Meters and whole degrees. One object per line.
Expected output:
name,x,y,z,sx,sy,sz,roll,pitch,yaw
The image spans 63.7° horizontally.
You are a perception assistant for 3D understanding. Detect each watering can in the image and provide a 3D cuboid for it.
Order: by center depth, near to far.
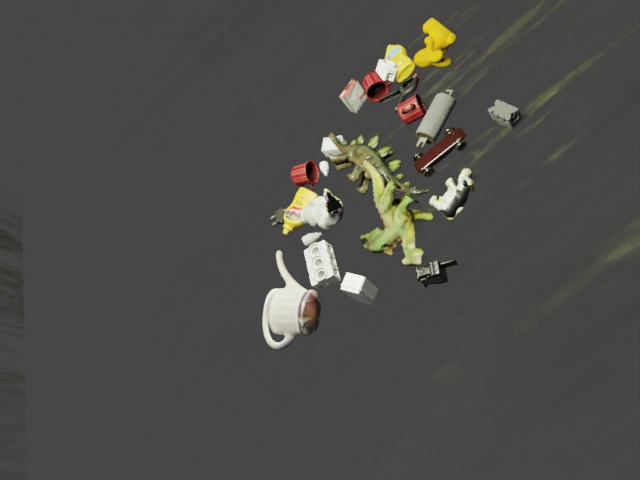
watering can,-0.100,0.203,1.771,0.224,0.352,0.103,-4,162,34

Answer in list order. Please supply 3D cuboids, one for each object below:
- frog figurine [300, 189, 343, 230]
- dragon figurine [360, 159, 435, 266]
frog figurine,0.006,-0.095,1.890,0.123,0.140,0.157,3,147,-41
dragon figurine,0.216,-0.068,1.705,0.241,0.417,0.121,-53,144,13
